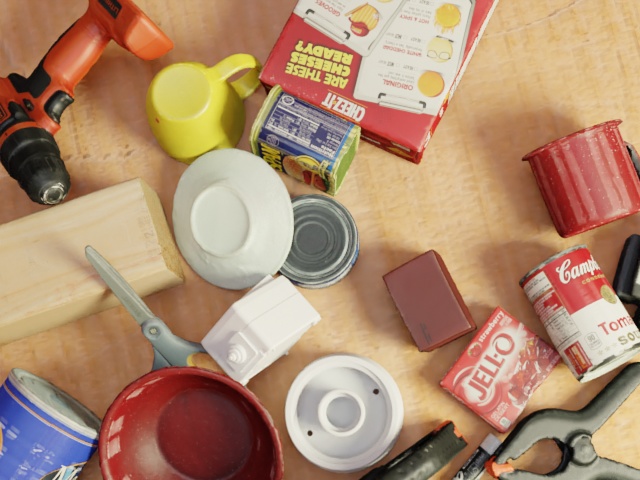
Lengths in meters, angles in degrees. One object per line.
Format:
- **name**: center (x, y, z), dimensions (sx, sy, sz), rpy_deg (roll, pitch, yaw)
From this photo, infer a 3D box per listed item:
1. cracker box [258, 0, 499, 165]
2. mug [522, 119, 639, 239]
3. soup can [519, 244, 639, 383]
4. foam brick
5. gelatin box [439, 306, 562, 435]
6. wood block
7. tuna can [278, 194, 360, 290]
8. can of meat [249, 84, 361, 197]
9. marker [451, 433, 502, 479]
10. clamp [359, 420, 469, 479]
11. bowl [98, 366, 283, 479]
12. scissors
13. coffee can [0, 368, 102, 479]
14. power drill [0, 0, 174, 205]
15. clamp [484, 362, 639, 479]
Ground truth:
- **cracker box**: center (0.065, -0.200, 0.987), dimensions (0.164, 0.072, 0.213), rpy_deg (26, 85, 9)
- **mug**: center (0.246, -0.054, 0.949), dimensions (0.117, 0.093, 0.081), rpy_deg (-16, 84, -35)
- **soup can**: center (0.228, 0.064, 0.927), dimensions (0.068, 0.068, 0.102), rpy_deg (-28, 71, -1)
- **foam brick**: center (0.098, 0.055, 0.950), dimensions (0.053, 0.051, 0.078), rpy_deg (-27, 79, 11)
- **gelatin box**: center (0.160, 0.116, 0.950), dimensions (0.073, 0.030, 0.089), rpy_deg (38, 85, 9)
- **wood block**: center (-0.238, 0.025, 0.963), dimensions (0.206, 0.091, 0.090), rpy_deg (-19, 80, 1)
- **tuna can**: center (-0.006, 0.001, 0.979), dimensions (0.086, 0.034, 0.086), rpy_deg (-1, 81, 4)
- **can of meat**: center (-0.012, -0.087, 0.959), dimensions (0.084, 0.102, 0.057), rpy_deg (26, 79, 5)
- **marker**: center (0.119, 0.222, 0.942), dimensions (0.020, 0.020, 0.121), rpy_deg (40, 86, 9)
- **clamp**: center (0.051, 0.209, 0.884), dimensions (0.209, 0.165, 0.036), rpy_deg (-30, 81, -28)
- **bowl**: center (-0.107, 0.179, 0.926), dimensions (0.162, 0.055, 0.162), rpy_deg (1, 100, 8)
- **scissors**: center (-0.153, 0.095, 0.935), dimensions (0.201, 0.016, 0.096), rpy_deg (39, 103, -23)
- **coffee can**: center (-0.267, 0.198, 0.932), dimensions (0.103, 0.103, 0.140), rpy_deg (34, 85, 8)
- **power drill**: center (-0.222, -0.137, 0.960), dimensions (0.187, 0.057, 0.185), rpy_deg (-44, 50, 3)
- **clamp**: center (0.232, 0.189, 0.926), dimensions (0.171, 0.039, 0.120), rpy_deg (-21, 76, -5)
